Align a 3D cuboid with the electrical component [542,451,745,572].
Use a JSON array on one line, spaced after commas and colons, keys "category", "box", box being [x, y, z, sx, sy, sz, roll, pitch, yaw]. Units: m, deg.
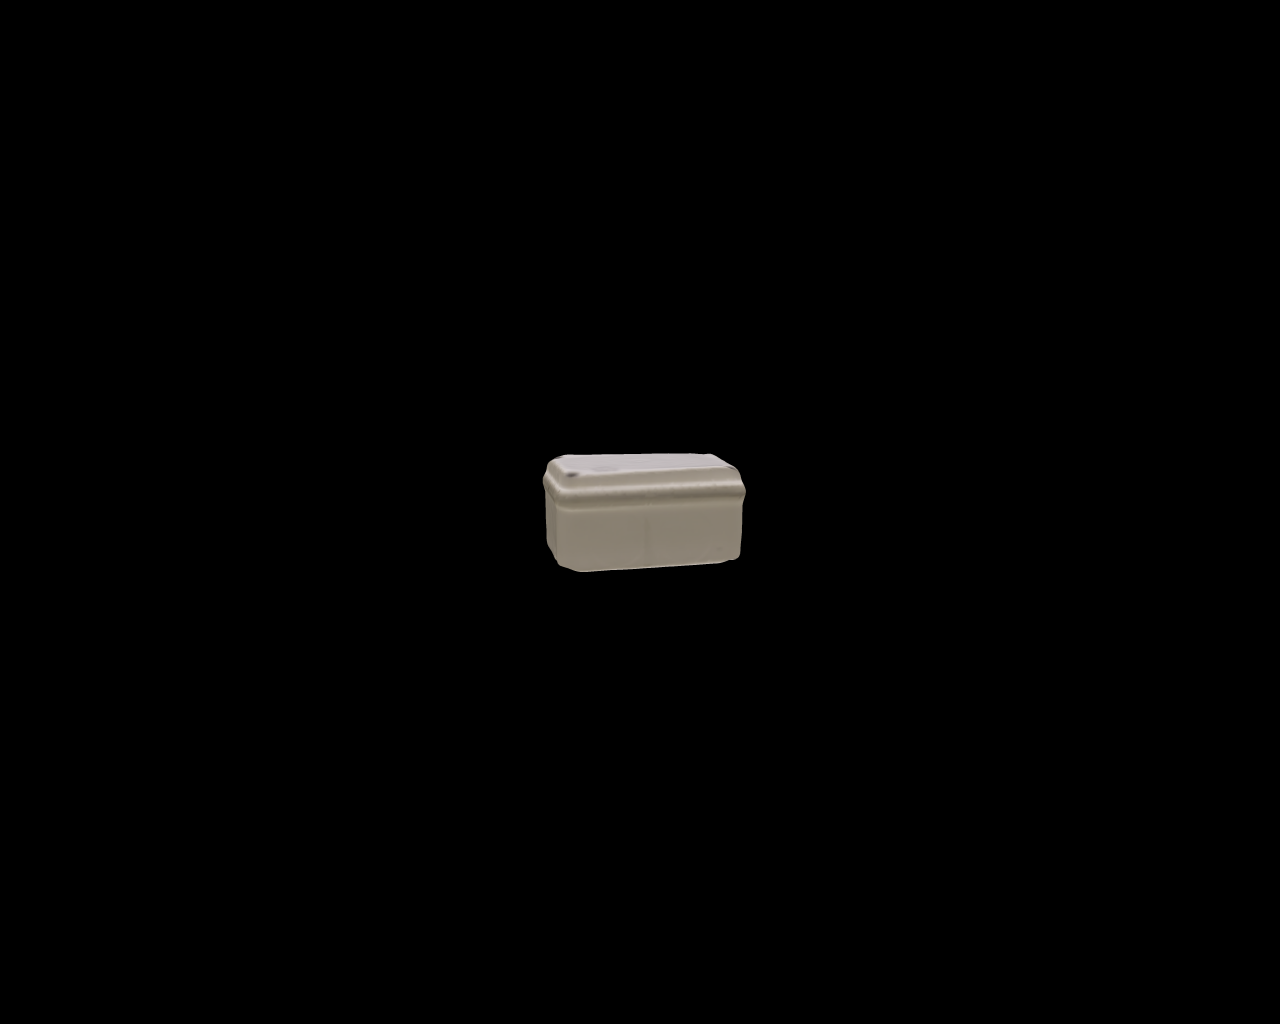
[{"category": "electrical component", "box": [0.001, -0.003, 0.650, 0.113, 0.057, 0.078, -2, 12, -11]}]
